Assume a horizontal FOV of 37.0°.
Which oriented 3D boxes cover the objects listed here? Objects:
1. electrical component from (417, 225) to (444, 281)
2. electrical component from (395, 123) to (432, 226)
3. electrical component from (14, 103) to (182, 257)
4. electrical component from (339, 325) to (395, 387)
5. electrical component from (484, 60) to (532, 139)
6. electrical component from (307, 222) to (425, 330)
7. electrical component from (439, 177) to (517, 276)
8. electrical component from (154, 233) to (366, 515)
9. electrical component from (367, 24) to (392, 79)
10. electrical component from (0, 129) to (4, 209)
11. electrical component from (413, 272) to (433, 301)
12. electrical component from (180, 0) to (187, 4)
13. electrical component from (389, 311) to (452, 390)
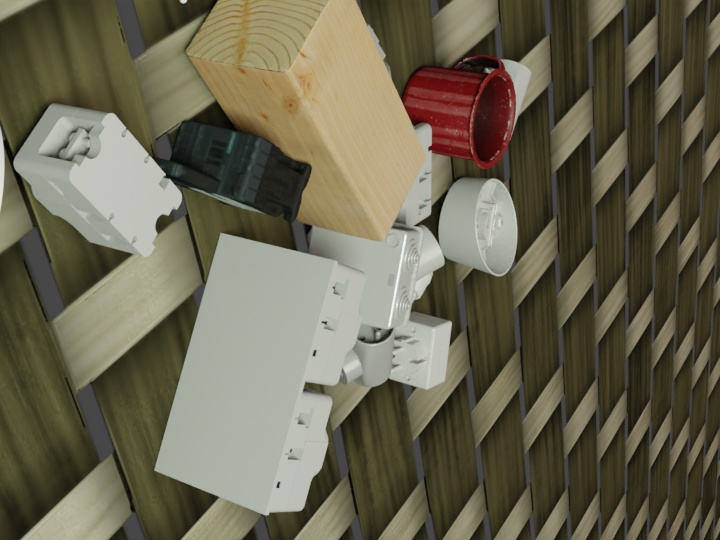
[{"bbox_3d":[0.031,-0.002,0.999,0.077,0.044,0.079,-29,174,-11],"label":"electrical component"},{"bbox_3d":[0.029,-0.084,0.969,0.056,0.050,0.089,-34,129,-50],"label":"electrical component"},{"bbox_3d":[-0.162,-0.055,0.659,0.050,0.056,0.089,-63,147,-21],"label":"electrical component"},{"bbox_3d":[-0.006,0.078,0.977,0.079,0.044,0.077,-30,151,-20],"label":"electrical component"},{"bbox_3d":[0.141,-0.183,1.118,0.079,0.044,0.077,33,74,-58],"label":"electrical component"},{"bbox_3d":[0.000,0.000,0.909,0.048,0.100,0.099,-8,109,-71],"label":"electrical component"},{"bbox_3d":[0.127,-0.048,1.131,0.099,0.064,0.099,-29,125,-51],"label":"electrical component"},{"bbox_3d":[-0.072,0.077,0.812,0.060,0.105,0.186,20,85,-59],"label":"electrical component"},{"bbox_3d":[-0.004,-0.167,0.887,0.055,0.048,0.066,51,59,-45],"label":"electrical component"},{"bbox_3d":[-0.216,-0.039,0.541,0.064,0.099,0.099,6,97,-53],"label":"electrical component"},{"bbox_3d":[0.044,0.019,1.052,0.061,0.035,0.035,-59,146,-23],"label":"electrical component"},{"bbox_3d":[-0.111,-0.209,0.684,0.138,0.052,0.073,9,94,-59],"label":"electrical component"},{"bbox_3d":[0.051,0.084,1.075,0.077,0.047,0.065,-15,115,-56],"label":"electrical component"}]
